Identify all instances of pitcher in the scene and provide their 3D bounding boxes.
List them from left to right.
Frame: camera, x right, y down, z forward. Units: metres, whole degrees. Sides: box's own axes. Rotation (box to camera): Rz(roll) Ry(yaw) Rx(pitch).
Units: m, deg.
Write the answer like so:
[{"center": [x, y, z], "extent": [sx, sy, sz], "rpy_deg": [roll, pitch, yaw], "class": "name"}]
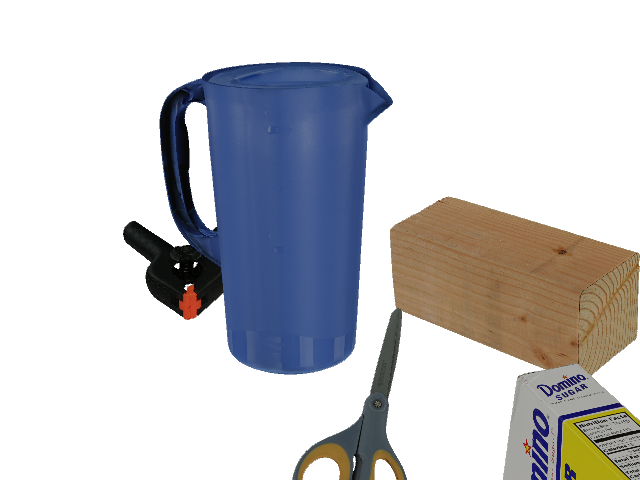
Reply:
[{"center": [-0.036, -0.021, 0.867], "extent": [0.144, 0.243, 0.149], "rpy_deg": [-11, 21, -31], "class": "pitcher"}]

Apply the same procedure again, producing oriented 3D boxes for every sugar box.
[{"center": [0.150, 0.144, 0.513], "extent": [0.048, 0.093, 0.176], "rpy_deg": [-9, 27, -22], "class": "sugar box"}]

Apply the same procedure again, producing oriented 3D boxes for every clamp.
[{"center": [-0.124, 0.020, 1.059], "extent": [0.120, 0.039, 0.171], "rpy_deg": [-13, 33, -13], "class": "clamp"}]

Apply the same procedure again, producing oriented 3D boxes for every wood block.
[{"center": [0.170, 0.037, 0.959], "extent": [0.090, 0.090, 0.206], "rpy_deg": [-28, 33, -36], "class": "wood block"}]

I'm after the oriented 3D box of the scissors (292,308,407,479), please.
[{"center": [0.025, 0.135, 0.831], "extent": [0.096, 0.201, 0.016], "rpy_deg": [4, -37, -9], "class": "scissors"}]
